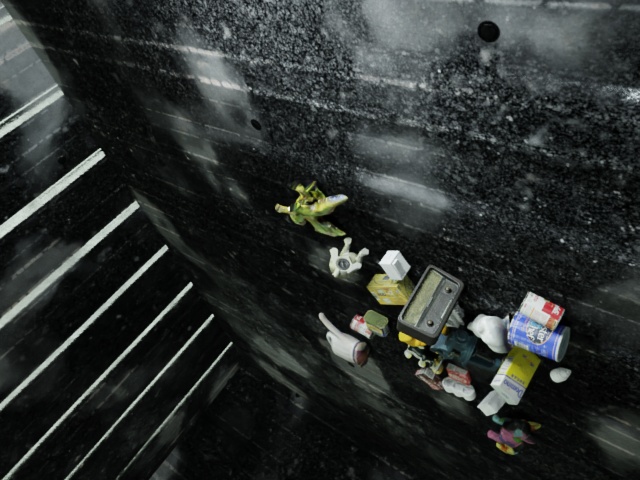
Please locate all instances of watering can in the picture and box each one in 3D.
[{"bbox_3d":[0.115,0.487,2.454,0.225,0.106,0.340,16,144,37],"label":"watering can"}]

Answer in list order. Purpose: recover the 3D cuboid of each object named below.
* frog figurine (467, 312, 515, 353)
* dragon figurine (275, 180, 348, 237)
[{"bbox_3d":[0.527,0.287,1.607,0.159,0.125,0.135,-7,147,41],"label":"frog figurine"},{"bbox_3d":[0.005,-0.089,1.775,0.411,0.124,0.239,10,158,48],"label":"dragon figurine"}]
